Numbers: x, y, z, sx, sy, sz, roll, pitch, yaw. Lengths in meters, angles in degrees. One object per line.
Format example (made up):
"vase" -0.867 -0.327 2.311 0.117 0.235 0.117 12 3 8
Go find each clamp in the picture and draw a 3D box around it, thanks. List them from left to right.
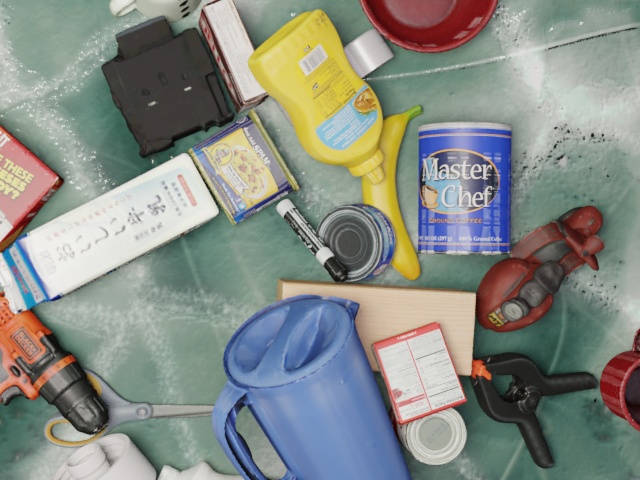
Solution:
"clamp" 0.226 0.185 1.187 0.171 0.039 0.120 21 85 -25

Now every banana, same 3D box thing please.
"banana" 0.080 -0.054 1.188 0.069 0.037 0.198 1 90 -5

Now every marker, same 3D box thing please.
"marker" -0.008 0.001 1.157 0.020 0.020 0.121 -37 60 -5

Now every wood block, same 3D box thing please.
"wood block" 0.057 0.094 1.161 0.206 0.090 0.091 3 90 -6

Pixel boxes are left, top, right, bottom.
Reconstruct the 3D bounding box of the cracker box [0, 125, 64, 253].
"cracker box" -0.402 -0.038 1.120 0.164 0.072 0.213 41 85 -5

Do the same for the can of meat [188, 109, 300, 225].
"can of meat" -0.084 -0.077 1.161 0.084 0.057 0.102 -31 93 -3

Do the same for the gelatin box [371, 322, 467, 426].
"gelatin box" 0.101 0.138 1.100 0.073 0.030 0.089 -19 83 -6

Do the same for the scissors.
"scissors" -0.206 0.171 1.170 0.201 0.016 0.096 -15 92 -6

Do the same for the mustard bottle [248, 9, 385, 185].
"mustard bottle" 0.012 -0.137 1.116 0.096 0.058 0.191 -44 114 -21

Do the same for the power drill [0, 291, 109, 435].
"power drill" -0.340 0.175 1.122 0.187 0.057 0.184 -40 81 -9

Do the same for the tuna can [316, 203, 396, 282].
"tuna can" 0.038 0.003 1.165 0.086 0.033 0.086 2 94 29

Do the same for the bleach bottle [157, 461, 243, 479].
"bleach bottle" -0.058 0.301 1.165 0.251 0.068 0.102 24 87 -4

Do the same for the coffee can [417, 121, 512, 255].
"coffee can" 0.157 -0.055 1.164 0.102 0.103 0.140 0 91 -6

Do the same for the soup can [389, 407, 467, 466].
"soup can" 0.116 0.203 1.162 0.068 0.102 0.068 0 91 -6

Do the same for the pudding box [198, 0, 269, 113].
"pudding box" -0.092 -0.197 1.142 0.039 0.090 0.113 -26 94 -7

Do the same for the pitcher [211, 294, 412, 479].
"pitcher" 0.000 0.189 1.065 0.149 0.145 0.243 -15 122 14

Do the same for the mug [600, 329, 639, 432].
"mug" 0.366 0.156 1.198 0.093 0.081 0.117 -3 91 -6

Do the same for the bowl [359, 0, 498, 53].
"bowl" 0.115 -0.284 1.181 0.162 0.055 0.162 0 91 -6
